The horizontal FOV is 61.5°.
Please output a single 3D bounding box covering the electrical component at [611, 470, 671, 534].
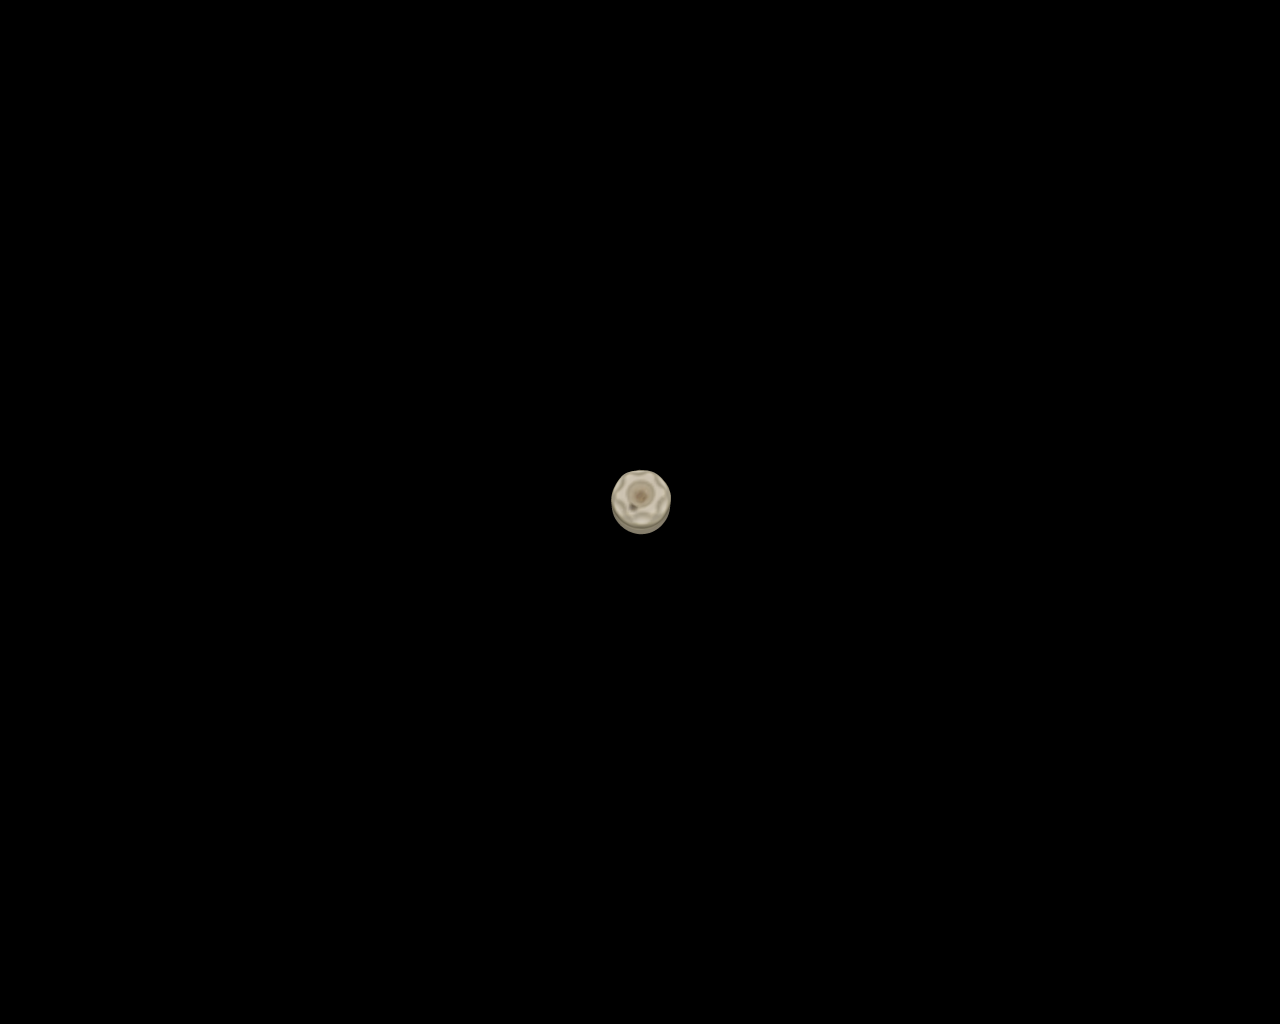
[{"bbox_3d":[0.001,-0.003,0.650,0.035,0.035,0.061,0,-16,0],"label":"electrical component"}]
